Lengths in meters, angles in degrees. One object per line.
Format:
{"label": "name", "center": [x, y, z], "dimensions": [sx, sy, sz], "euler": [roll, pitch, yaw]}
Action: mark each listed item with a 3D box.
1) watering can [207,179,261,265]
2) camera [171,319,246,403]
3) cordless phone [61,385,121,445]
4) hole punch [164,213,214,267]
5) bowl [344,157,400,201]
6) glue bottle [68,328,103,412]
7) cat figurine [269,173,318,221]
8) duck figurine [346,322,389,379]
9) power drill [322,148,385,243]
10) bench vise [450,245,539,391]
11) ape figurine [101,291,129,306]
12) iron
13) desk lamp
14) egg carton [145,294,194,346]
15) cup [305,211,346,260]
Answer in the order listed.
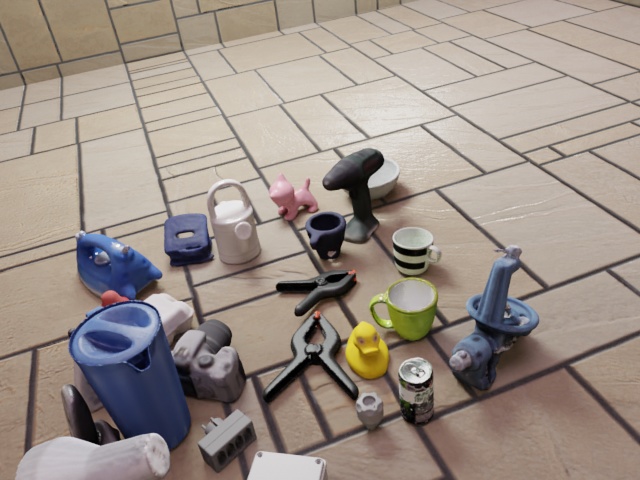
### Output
{"label": "watering can", "center": [-0.194, -0.046, 1.297], "dimensions": [0.172, 0.194, 0.101], "euler": [24, 46, 37]}
{"label": "camera", "center": [-0.199, 0.204, 1.030], "dimensions": [0.143, 0.101, 0.137], "euler": [6, 38, 18]}
{"label": "cordless phone", "center": [-0.333, 0.309, 0.835], "dimensions": [0.094, 0.185, 0.147], "euler": [-29, 41, -27]}
{"label": "hole punch", "center": [-0.309, -0.002, 1.345], "dimensions": [0.108, 0.091, 0.101], "euler": [-9, 35, -2]}
{"label": "bowl", "center": [0.126, -0.149, 1.484], "dimensions": [0.167, 0.075, 0.167], "euler": [-5, 36, 4]}
{"label": "glue bottle", "center": [-0.396, 0.216, 0.987], "dimensions": [0.078, 0.173, 0.037], "euler": [-31, 41, -28]}
{"label": "cat figurine", "center": [-0.074, -0.116, 1.437], "dimensions": [0.128, 0.118, 0.067], "euler": [-24, 39, -21]}
{"label": "duck figurine", "center": [0.082, 0.183, 1.020], "dimensions": [0.077, 0.086, 0.104], "euler": [-12, 36, -6]}
{"label": "power drill", "center": [0.081, -0.104, 1.313], "dimensions": [0.075, 0.209, 0.230], "euler": [13, 40, 27]}
{"label": "bench vise", "center": [0.292, 0.130, 0.939], "dimensions": [0.121, 0.220, 0.208], "euler": [10, 39, 24]}
{"label": "ape figurine", "center": [-0.416, 0.140, 1.167], "dimensions": [0.075, 0.092, 0.078], "euler": [17, 42, 31]}
{"label": "iron", "center": [-0.480, 0.040, 1.275], "dimensions": [0.257, 0.142, 0.119], "euler": [16, 42, 30]}
{"label": "desk lamp", "center": [-0.259, 0.340, 0.755], "dimensions": [0.203, 0.214, 0.118], "euler": [-8, 35, 0]}
{"label": "egg carton", "center": [-0.327, 0.170, 1.128], "dimensions": [0.107, 0.069, 0.150], "euler": [18, 43, 32]}
{"label": "cup", "center": [0.012, 0.005, 1.273], "dimensions": [0.091, 0.095, 0.118], "euler": [10, 39, 23]}
